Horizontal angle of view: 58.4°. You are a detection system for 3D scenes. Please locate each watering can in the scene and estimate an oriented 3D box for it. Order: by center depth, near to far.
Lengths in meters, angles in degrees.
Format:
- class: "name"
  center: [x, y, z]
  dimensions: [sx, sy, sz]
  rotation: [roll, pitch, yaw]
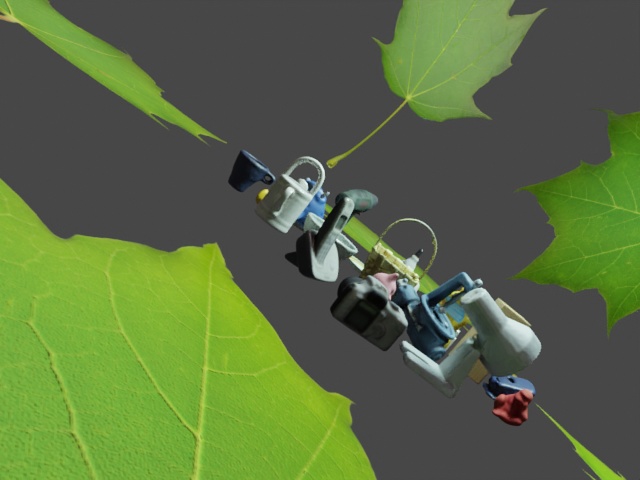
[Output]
- class: "watering can"
  center: [-0.068, -0.123, 1.433]
  dimensions: [0.101, 0.194, 0.172]
  rotation: [35, 9, -21]

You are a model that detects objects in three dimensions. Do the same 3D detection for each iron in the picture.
- class: "iron"
  center: [-0.052, -0.120, 1.672]
  dimensions: [0.119, 0.141, 0.257]
  rotation: [34, 9, -29]

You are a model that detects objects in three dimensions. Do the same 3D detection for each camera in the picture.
- class: "camera"
  center: [0.095, 0.124, 1.130]
  dimensions: [0.143, 0.100, 0.136]
  rotation: [36, 9, -18]

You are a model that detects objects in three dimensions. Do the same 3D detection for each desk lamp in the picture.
- class: "desk lamp"
  center: [0.307, 0.216, 1.161]
  dimensions: [0.203, 0.213, 0.118]
  rotation: [37, 8, -9]

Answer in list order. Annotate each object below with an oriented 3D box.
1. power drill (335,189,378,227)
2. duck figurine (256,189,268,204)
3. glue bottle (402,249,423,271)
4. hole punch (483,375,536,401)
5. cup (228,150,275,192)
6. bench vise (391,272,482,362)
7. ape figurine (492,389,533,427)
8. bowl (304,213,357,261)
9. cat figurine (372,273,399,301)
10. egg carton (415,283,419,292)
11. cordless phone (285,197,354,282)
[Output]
- class: "power drill"
  center: [0.077, -0.067, 1.708]
  dimensions: [0.075, 0.208, 0.230]
  rotation: [41, 8, 17]
- class: "duck figurine"
  center: [-0.115, -0.109, 1.532]
  dimensions: [0.104, 0.086, 0.078]
  rotation: [42, 9, 24]
- class: "glue bottle"
  center: [0.249, 0.094, 1.707]
  dimensions: [0.037, 0.173, 0.078]
  rotation: [34, 9, -30]
- class: "hole punch"
  center: [0.484, 0.380, 1.468]
  dimensions: [0.101, 0.091, 0.109]
  rotation: [39, 8, 1]
- class: "cup"
  center: [-0.185, -0.166, 1.503]
  dimensions: [0.118, 0.095, 0.091]
  rotation: [38, 8, -5]
- class: "bench vise"
  center: [0.256, 0.140, 1.324]
  dimensions: [0.207, 0.219, 0.122]
  rotation: [42, 9, 24]
- class: "ape figurine"
  center: [0.450, 0.380, 1.319]
  dimensions: [0.076, 0.092, 0.077]
  rotation: [29, 13, -51]
- class: "bowl"
  center: [0.014, 0.005, 1.512]
  dimensions: [0.167, 0.074, 0.167]
  rotation: [38, 8, -6]
- class: "cat figurine"
  center: [0.122, 0.111, 1.263]
  dimensions: [0.067, 0.117, 0.128]
  rotation: [43, 9, 26]
- class: "egg carton"
  center: [0.283, 0.145, 1.944]
  dimensions: [0.107, 0.069, 0.150]
  rotation: [39, 8, 2]
- class: "cordless phone"
  center: [0.028, -0.002, 1.224]
  dimensions: [0.094, 0.185, 0.148]
  rotation: [42, 9, 21]
